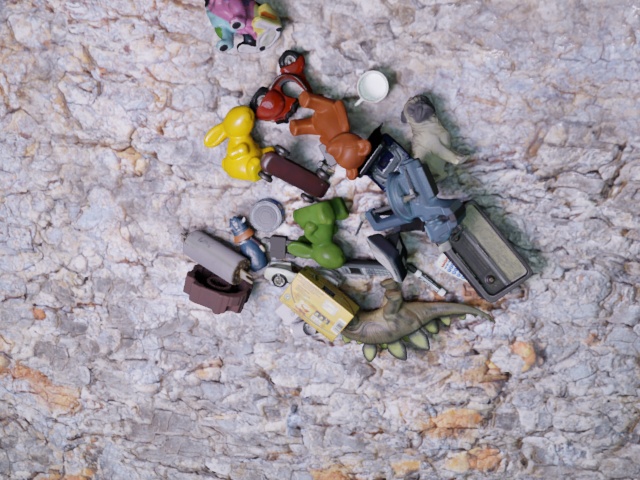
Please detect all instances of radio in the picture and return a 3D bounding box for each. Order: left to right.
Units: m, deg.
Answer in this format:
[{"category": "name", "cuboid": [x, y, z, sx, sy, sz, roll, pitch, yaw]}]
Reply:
[{"category": "radio", "cuboid": [0.379, 0.028, 1.284, 0.131, 0.073, 0.229, -40, 88, 5]}]

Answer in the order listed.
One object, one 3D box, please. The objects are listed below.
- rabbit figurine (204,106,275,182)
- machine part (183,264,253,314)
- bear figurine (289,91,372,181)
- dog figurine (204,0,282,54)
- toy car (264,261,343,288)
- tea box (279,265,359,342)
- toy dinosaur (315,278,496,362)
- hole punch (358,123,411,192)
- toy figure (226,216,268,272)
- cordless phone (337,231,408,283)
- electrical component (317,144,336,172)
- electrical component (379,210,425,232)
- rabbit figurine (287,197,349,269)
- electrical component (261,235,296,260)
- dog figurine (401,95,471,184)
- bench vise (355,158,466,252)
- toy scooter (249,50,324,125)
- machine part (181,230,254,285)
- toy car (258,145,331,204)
[{"category": "rabbit figurine", "cuboid": [-0.190, -0.242, 1.294, 0.163, 0.122, 0.173, 17, 129, 26]}, {"category": "machine part", "cuboid": [-0.261, 0.122, 1.376, 0.179, 0.179, 0.056, 21, 110, 2]}, {"category": "bear figurine", "cuboid": [0.025, -0.233, 1.218, 0.132, 0.196, 0.120, -1, 141, -27]}, {"category": "dog figurine", "cuboid": [-0.201, -0.545, 1.221, 0.108, 0.191, 0.219, -39, 69, 51]}, {"category": "toy car", "cuboid": [-0.042, 0.093, 1.382, 0.202, 0.073, 0.056, 6, 107, 6]}, {"category": "tea box", "cuboid": [-0.002, 0.153, 1.308, 0.170, 0.068, 0.098, 40, 112, 5]}, {"category": "toy dinosaur", "cuboid": [0.192, 0.202, 1.368, 0.472, 0.105, 0.198, -14, 110, 21]}, {"category": "hole punch", "cuboid": [0.141, -0.189, 1.263, 0.092, 0.116, 0.142, 24, 115, -19]}, {"category": "toy figure", "cuboid": [-0.190, 0.008, 1.389, 0.064, 0.058, 0.154, -29, 97, -21]}, {"category": "cordless phone", "cuboid": [0.117, 0.044, 1.325, 0.184, 0.089, 0.146, -2, 150, 21]}, {"category": "electrical component", "cuboid": [0.038, -0.210, 1.305, 0.102, 0.045, 0.078, -22, 102, 13]}, {"category": "electrical component", "cuboid": [0.196, -0.049, 1.311, 0.119, 0.075, 0.047, -2, 104, 4]}, {"category": "rabbit figurine", "cuboid": [-0.003, -0.004, 1.321, 0.159, 0.121, 0.170, -16, 93, 24]}, {"category": "electrical component", "cuboid": [-0.108, 0.020, 1.400, 0.094, 0.021, 0.063, 7, 106, 6]}, {"category": "dog figurine", "cuboid": [0.233, -0.220, 1.259, 0.172, 0.121, 0.190, -41, 82, 13]}, {"category": "bench vise", "cuboid": [0.198, -0.063, 1.210, 0.241, 0.129, 0.223, -18, 113, 40]}, {"category": "toy scooter", "cuboid": [-0.072, -0.342, 1.273, 0.135, 0.075, 0.184, 37, 102, -4]}, {"category": "machine part", "cuboid": [-0.266, 0.043, 1.375, 0.243, 0.079, 0.079, 30, 108, 20]}, {"category": "toy car", "cuboid": [-0.060, -0.157, 1.294, 0.202, 0.053, 0.089, 22, 103, -40]}]
